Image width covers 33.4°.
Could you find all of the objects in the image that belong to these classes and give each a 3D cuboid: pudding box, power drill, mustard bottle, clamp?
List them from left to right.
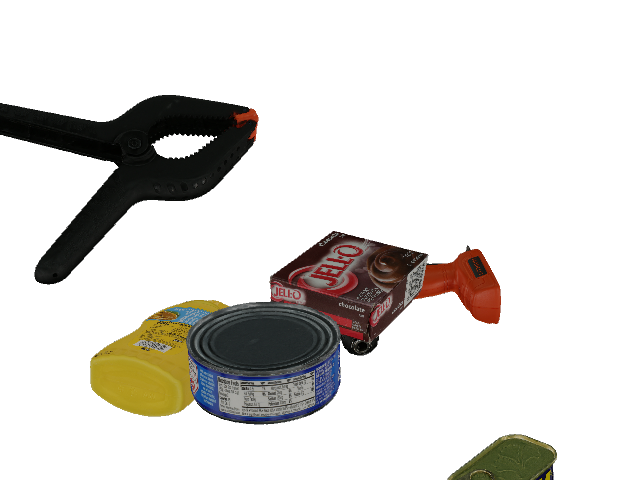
[{"bbox_3d":[-0.142,-0.053,0.807,0.209,0.164,0.036,-12,-30,-16],"label":"clamp"},{"bbox_3d":[-0.133,0.101,1.025,0.096,0.058,0.191,9,20,18],"label":"mustard bottle"},{"bbox_3d":[0.024,0.035,0.857,0.090,0.039,0.113,15,24,23],"label":"pudding box"},{"bbox_3d":[0.102,0.064,1.193,0.187,0.057,0.184,-4,28,-4],"label":"power drill"}]

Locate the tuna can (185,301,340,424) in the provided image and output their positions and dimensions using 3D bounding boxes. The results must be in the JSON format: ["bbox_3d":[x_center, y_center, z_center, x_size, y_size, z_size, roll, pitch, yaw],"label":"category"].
[{"bbox_3d":[-0.031,0.067,0.595,0.086,0.034,0.086,-1,22,0],"label":"tuna can"}]

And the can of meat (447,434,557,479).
[{"bbox_3d":[0.155,0.226,0.899,0.058,0.084,0.101,15,30,43],"label":"can of meat"}]
